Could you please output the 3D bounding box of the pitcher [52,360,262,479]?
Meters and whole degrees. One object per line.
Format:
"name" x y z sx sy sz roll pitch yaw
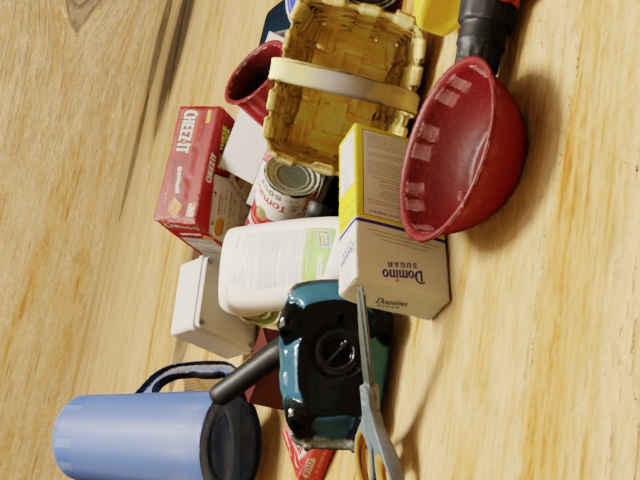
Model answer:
"pitcher" -0.199 0.236 1.302 0.149 0.243 0.145 -31 -66 -58

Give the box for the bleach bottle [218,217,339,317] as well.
"bleach bottle" -0.003 0.028 1.092 0.251 0.067 0.102 -4 80 48

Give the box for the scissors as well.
"scissors" 0.050 0.148 0.908 0.096 0.016 0.202 -132 37 -56

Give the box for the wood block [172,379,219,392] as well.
"wood block" -0.173 0.288 1.432 0.091 0.090 0.206 -115 44 -64

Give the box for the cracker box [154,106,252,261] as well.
"cracker box" -0.135 -0.064 1.445 0.213 0.072 0.164 44 -127 -63

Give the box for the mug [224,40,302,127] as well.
"mug" -0.051 -0.176 1.241 0.093 0.081 0.117 -40 33 16

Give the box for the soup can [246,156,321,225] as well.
"soup can" -0.042 -0.043 1.228 0.102 0.068 0.068 113 162 -49

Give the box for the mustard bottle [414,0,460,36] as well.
"mustard bottle" 0.125 -0.300 1.076 0.096 0.058 0.191 120 157 -43

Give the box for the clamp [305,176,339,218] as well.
"clamp" -0.008 0.001 1.210 0.120 0.039 0.172 -36 -31 -63

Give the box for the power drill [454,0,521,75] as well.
"power drill" 0.174 -0.228 0.878 0.188 0.057 0.184 169 113 -69

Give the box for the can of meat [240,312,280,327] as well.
"can of meat" -0.077 0.054 1.387 0.084 0.057 0.102 -155 82 -74

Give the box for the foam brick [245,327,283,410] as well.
"foam brick" -0.053 0.151 1.248 0.053 0.051 0.078 -114 42 -61

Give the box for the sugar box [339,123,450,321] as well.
"sugar box" 0.065 -0.018 0.974 0.048 0.093 0.176 128 152 -51

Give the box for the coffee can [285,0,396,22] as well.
"coffee can" 0.029 -0.304 1.286 0.140 0.102 0.103 160 123 -68

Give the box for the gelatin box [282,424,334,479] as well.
"gelatin box" -0.009 0.199 1.116 0.089 0.030 0.073 -117 45 -64

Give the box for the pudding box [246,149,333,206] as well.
"pudding box" -0.029 -0.074 1.297 0.039 0.090 0.114 -26 -38 -60

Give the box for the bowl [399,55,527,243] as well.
"bowl" 0.126 -0.070 0.896 0.162 0.055 0.162 -165 90 -72

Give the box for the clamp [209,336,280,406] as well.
"clamp" -0.029 0.106 1.139 0.210 0.036 0.164 -15 36 51
